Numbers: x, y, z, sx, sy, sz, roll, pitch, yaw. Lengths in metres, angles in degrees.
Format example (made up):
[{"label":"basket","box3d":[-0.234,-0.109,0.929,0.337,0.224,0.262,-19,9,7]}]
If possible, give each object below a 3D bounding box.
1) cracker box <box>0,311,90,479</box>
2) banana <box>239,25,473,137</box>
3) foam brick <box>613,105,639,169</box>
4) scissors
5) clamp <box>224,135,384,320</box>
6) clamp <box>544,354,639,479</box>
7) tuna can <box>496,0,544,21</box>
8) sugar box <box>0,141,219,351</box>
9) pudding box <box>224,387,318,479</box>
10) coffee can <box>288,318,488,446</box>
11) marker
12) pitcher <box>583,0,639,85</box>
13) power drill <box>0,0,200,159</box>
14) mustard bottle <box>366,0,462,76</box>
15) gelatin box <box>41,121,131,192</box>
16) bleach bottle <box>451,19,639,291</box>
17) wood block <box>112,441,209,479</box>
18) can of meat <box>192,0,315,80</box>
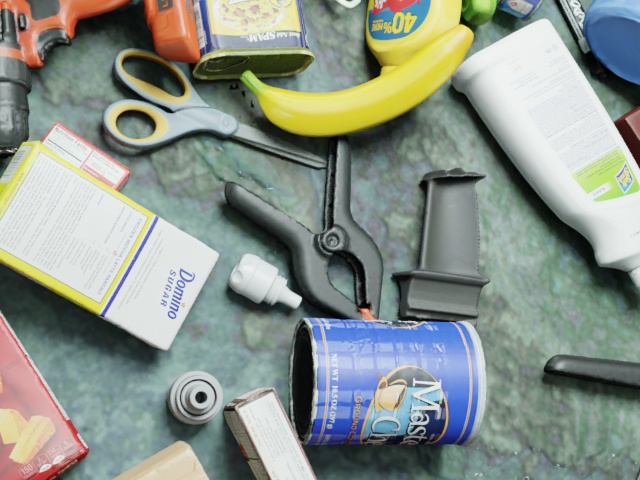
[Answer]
[{"label":"cracker box","box3d":[-0.300,0.119,0.808,0.164,0.072,0.214,-33,89,-15]},{"label":"banana","box3d":[0.035,-0.125,0.892,0.198,0.037,0.069,-11,118,7]},{"label":"foam brick","box3d":[0.312,-0.104,0.987,0.078,0.051,0.053,-32,90,-15]},{"label":"scissors","box3d":[-0.098,-0.087,0.909,0.201,0.016,0.096,35,69,-7]},{"label":"clamp","box3d":[-0.006,0.001,0.907,0.120,0.039,0.171,-19,86,-12]},{"label":"clamp","box3d":[0.318,0.149,0.957,0.209,0.036,0.164,-20,87,-15]},{"label":"tuna can","box3d":[0.189,-0.244,0.964,0.033,0.086,0.086,22,77,-7]},{"label":"sugar box","box3d":[-0.176,0.007,0.839,0.176,0.048,0.093,35,77,-29]},{"label":"pudding box","box3d":[-0.034,0.174,0.848,0.039,0.090,0.113,-27,87,-14]},{"label":"coffee can","box3d":[0.052,0.116,0.870,0.140,0.103,0.103,2,81,-12]},{"label":"marker","box3d":[0.243,-0.208,1.004,0.020,0.020,0.121,-24,87,-15]},{"label":"pitcher","box3d":[0.352,-0.251,0.973,0.149,0.145,0.242,28,72,27]},{"label":"power drill","box3d":[-0.195,-0.165,0.856,0.187,0.057,0.184,-9,77,2]},{"label":"mustard bottle","box3d":[0.082,-0.210,0.927,0.058,0.096,0.191,5,94,-40]},{"label":"gelatin box","box3d":[-0.210,-0.040,0.874,0.073,0.030,0.089,34,77,-4]},{"label":"bleach bottle","box3d":[0.223,-0.066,0.946,0.102,0.068,0.251,-29,85,-15]},{"label":"wood block","box3d":[-0.171,0.244,0.808,0.206,0.090,0.091,-29,89,-15]},{"label":"can of meat","box3d":[-0.063,-0.187,0.911,0.102,0.058,0.084,-6,80,-21]}]
